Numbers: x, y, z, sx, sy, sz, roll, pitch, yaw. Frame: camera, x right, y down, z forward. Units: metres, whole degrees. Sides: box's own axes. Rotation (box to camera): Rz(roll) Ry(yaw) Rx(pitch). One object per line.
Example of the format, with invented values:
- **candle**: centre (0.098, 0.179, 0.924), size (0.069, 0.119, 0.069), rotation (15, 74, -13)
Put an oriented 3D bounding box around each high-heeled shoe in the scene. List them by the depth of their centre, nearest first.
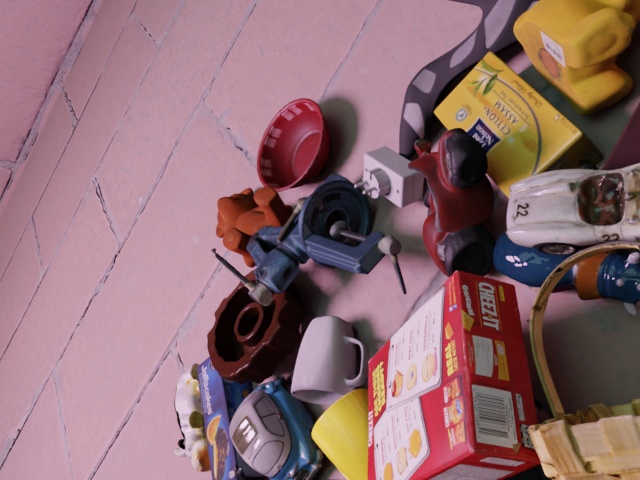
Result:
- **high-heeled shoe**: centre (0.196, -0.204, 0.687), size (0.145, 0.086, 0.248), rotation (21, 112, 17)

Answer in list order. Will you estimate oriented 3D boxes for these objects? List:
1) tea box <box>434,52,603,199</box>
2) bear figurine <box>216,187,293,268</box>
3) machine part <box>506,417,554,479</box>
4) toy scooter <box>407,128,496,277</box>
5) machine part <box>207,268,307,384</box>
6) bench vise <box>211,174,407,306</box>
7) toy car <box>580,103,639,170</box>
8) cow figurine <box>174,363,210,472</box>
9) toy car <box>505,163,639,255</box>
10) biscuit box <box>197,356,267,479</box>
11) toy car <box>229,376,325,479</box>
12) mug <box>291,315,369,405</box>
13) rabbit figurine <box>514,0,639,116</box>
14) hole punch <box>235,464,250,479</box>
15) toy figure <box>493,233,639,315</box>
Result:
- **tea box**: centre (0.218, -0.123, 0.609), size (0.098, 0.068, 0.170), rotation (-48, 47, 22)
- **bear figurine**: centre (-0.124, -0.038, 0.892), size (0.120, 0.131, 0.196), rotation (-51, 48, -4)
- **machine part**: centre (0.187, 0.234, 0.527), size (0.139, 0.039, 0.084), rotation (-37, 56, 29)
- **toy scooter**: centre (0.145, -0.049, 0.614), size (0.075, 0.183, 0.135), rotation (-17, 32, -8)
- **machine part**: centre (-0.097, 0.130, 0.817), size (0.179, 0.056, 0.179), rotation (-30, 40, 29)
- **bench vise**: centre (0.004, 0.006, 0.714), size (0.223, 0.128, 0.241), rotation (-42, 31, -22)
- **toy car**: centre (0.320, -0.101, 0.506), size (0.089, 0.053, 0.202), rotation (35, 104, 42)
- **cow figurine**: centre (-0.207, 0.298, 0.887), size (0.098, 0.068, 0.167), rotation (-36, 48, 38)
- **toy car**: centre (0.263, -0.031, 0.464), size (0.202, 0.056, 0.073), rotation (-6, 64, 40)
- **biscuit box**: centre (-0.139, 0.275, 0.831), size (0.063, 0.059, 0.203), rotation (-41, 49, 28)
- **toy car**: centre (-0.070, 0.265, 0.734), size (0.109, 0.103, 0.162), rotation (-56, 42, 16)
- **mug**: centre (0.016, 0.153, 0.705), size (0.110, 0.080, 0.107), rotation (-25, 49, 42)
- **rabbit figurine**: centre (0.304, -0.236, 0.554), size (0.173, 0.121, 0.162), rotation (-34, 42, 15)
- **hole punch**: centre (-0.101, 0.387, 0.695), size (0.116, 0.092, 0.142), rotation (19, 125, 46)
- **toy figure**: centre (0.250, 0.024, 0.527), size (0.155, 0.064, 0.058), rotation (14, 47, 43)
